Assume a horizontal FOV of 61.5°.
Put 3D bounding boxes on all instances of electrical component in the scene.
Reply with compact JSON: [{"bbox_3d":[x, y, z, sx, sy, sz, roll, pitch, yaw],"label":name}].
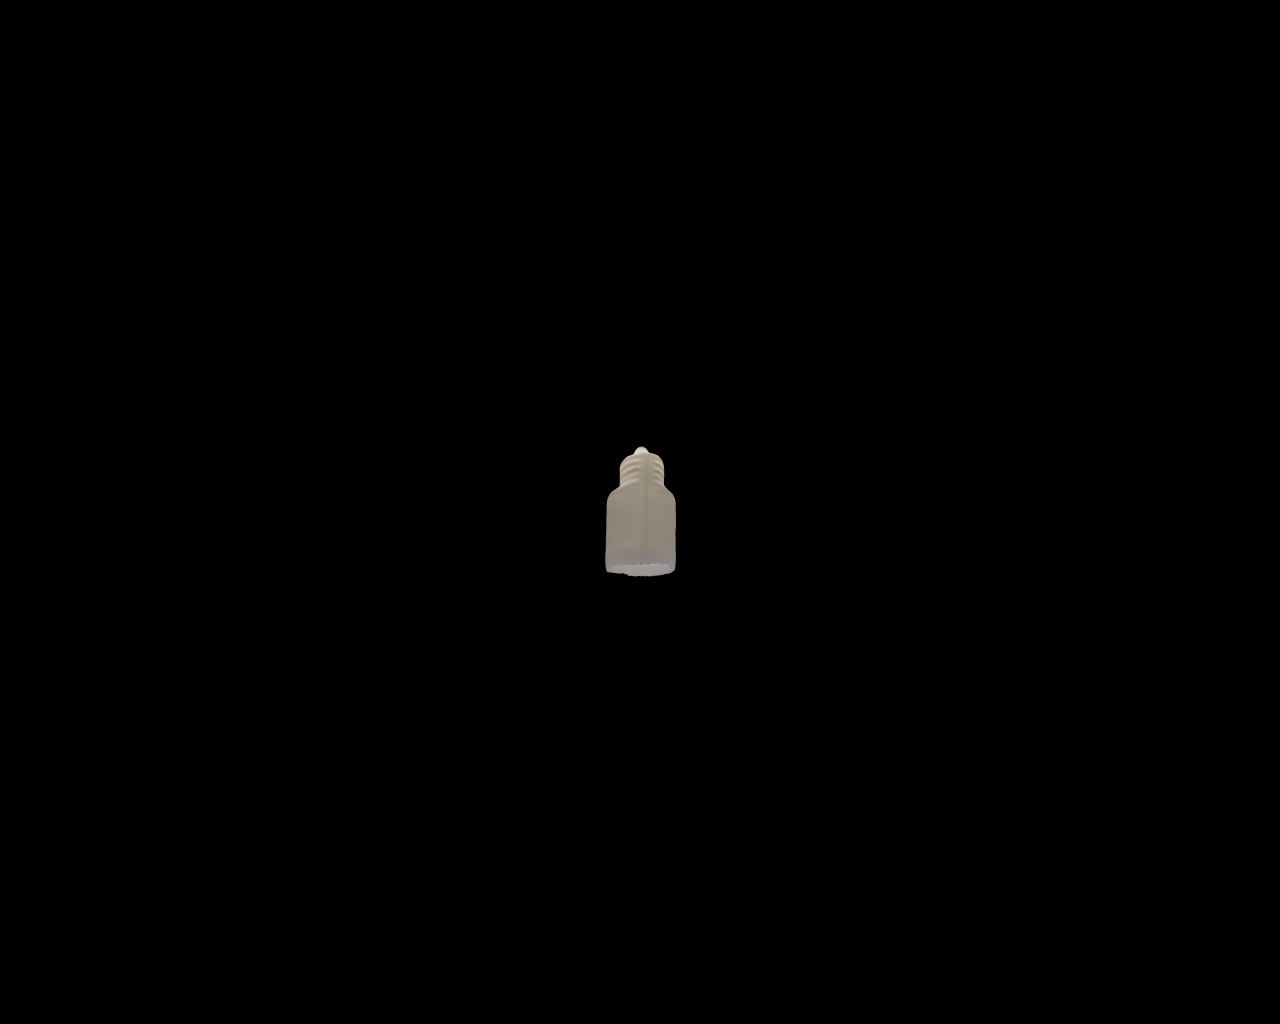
[{"bbox_3d":[0.001,-0.003,0.650,0.043,0.081,0.043,0,-15,0],"label":"electrical component"}]
